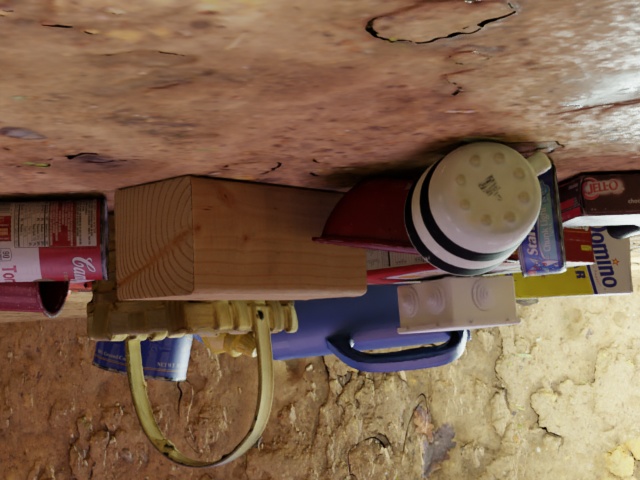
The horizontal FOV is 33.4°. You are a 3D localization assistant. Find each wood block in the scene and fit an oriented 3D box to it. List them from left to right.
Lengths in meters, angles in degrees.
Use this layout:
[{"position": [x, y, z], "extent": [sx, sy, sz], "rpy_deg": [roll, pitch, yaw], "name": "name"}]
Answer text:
[{"position": [-0.060, 0.005, 0.886], "extent": [0.091, 0.090, 0.205], "rpy_deg": [-6, 174, 40], "name": "wood block"}]

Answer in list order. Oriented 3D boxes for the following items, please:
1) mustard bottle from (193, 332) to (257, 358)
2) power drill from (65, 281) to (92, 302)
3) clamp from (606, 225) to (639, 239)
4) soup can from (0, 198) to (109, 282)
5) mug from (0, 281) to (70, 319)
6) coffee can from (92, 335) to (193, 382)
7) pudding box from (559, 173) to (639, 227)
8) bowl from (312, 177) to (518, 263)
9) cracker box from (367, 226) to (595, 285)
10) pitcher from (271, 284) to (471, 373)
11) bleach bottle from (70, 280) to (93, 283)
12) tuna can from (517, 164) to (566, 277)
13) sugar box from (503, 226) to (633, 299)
[{"position": [-0.146, 0.081, 1.241], "extent": [0.192, 0.058, 0.096], "rpy_deg": [31, 154, 25], "name": "mustard bottle"}, {"position": [-0.311, 0.046, 1.348], "extent": [0.184, 0.057, 0.188], "rpy_deg": [6, 167, -39], "name": "power drill"}, {"position": [0.336, -0.024, 1.064], "extent": [0.120, 0.039, 0.171], "rpy_deg": [-11, 166, 24], "name": "clamp"}, {"position": [-0.224, 0.000, 0.867], "extent": [0.102, 0.068, 0.068], "rpy_deg": [-1, 174, -9], "name": "soup can"}, {"position": [-0.283, 0.032, 0.996], "extent": [0.081, 0.093, 0.117], "rpy_deg": [1, 147, 5], "name": "mug"}, {"position": [-0.182, 0.073, 1.149], "extent": [0.103, 0.140, 0.103], "rpy_deg": [11, 179, 0], "name": "coffee can"}, {"position": [0.263, -0.034, 0.923], "extent": [0.113, 0.039, 0.090], "rpy_deg": [-1, 175, -7], "name": "pudding box"}, {"position": [0.076, -0.017, 0.838], "extent": [0.162, 0.055, 0.162], "rpy_deg": [6, 179, 0], "name": "bowl"}, {"position": [0.130, 0.000, 1.037], "extent": [0.214, 0.072, 0.163], "rpy_deg": [-9, 172, 43], "name": "cracker box"}, {"position": [0.051, 0.076, 1.226], "extent": [0.243, 0.145, 0.149], "rpy_deg": [-10, -178, 5], "name": "pitcher"}, {"position": [-0.305, 0.022, 1.086], "extent": [0.251, 0.068, 0.102], "rpy_deg": [-5, 175, -2], "name": "bleach bottle"}, {"position": [0.168, -0.015, 0.820], "extent": [0.034, 0.086, 0.086], "rpy_deg": [-6, 174, 14], "name": "tuna can"}, {"position": [0.252, 0.019, 1.178], "extent": [0.176, 0.093, 0.048], "rpy_deg": [-4, 175, 1], "name": "sugar box"}]
